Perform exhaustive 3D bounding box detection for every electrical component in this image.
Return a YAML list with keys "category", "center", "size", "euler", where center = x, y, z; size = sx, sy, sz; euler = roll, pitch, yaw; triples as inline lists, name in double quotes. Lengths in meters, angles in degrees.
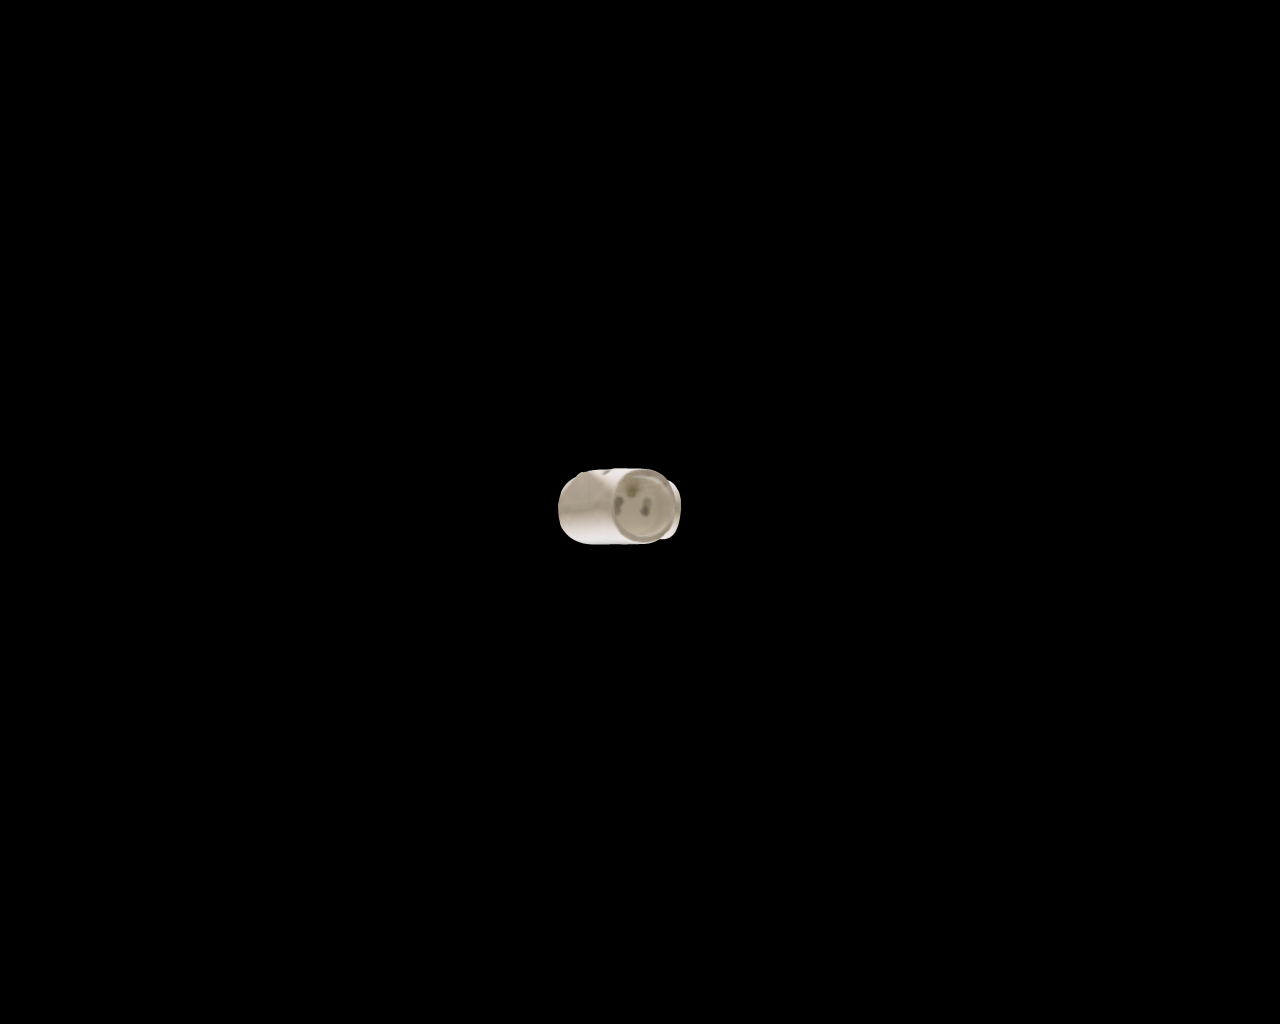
- category: "electrical component"
  center: [0.001, -0.003, 0.650]
  size: [0.079, 0.044, 0.077]
  euler: [1, -2, -28]
